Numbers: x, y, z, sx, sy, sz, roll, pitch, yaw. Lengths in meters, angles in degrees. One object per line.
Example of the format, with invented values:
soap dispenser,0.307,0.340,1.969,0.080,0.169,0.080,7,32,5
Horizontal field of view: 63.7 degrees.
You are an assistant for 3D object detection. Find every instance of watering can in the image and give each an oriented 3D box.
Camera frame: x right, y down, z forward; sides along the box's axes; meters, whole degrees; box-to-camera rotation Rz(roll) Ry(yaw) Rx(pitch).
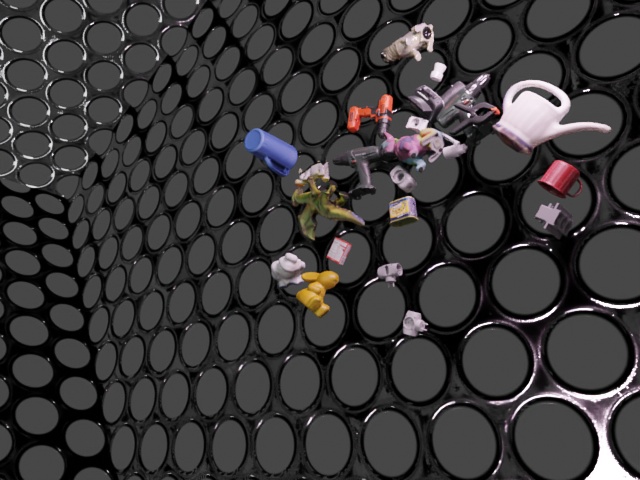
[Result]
watering can,0.684,-0.357,1.586,0.222,0.103,0.354,-50,-130,16

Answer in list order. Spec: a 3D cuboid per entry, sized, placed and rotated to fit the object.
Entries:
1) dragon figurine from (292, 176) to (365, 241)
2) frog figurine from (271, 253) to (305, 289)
dragon figurine,0.006,-0.105,2.085,0.417,0.122,0.238,51,-54,36
frog figurine,-0.129,0.103,2.056,0.126,0.137,0.156,-82,169,-52
